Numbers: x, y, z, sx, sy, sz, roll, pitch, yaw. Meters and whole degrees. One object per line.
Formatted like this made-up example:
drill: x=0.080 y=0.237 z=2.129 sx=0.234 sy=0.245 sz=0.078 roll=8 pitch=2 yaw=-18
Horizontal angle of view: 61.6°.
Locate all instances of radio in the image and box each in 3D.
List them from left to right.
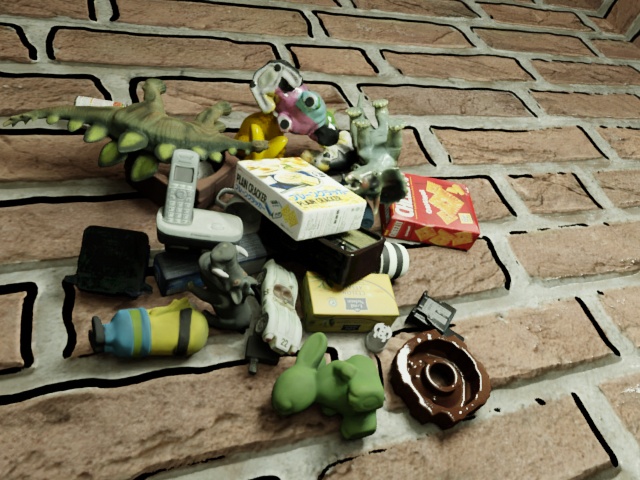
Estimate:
radio: x=-0.002 y=-0.003 z=1.044 sx=0.230 sy=0.073 sz=0.131 roll=26 pitch=29 yaw=27

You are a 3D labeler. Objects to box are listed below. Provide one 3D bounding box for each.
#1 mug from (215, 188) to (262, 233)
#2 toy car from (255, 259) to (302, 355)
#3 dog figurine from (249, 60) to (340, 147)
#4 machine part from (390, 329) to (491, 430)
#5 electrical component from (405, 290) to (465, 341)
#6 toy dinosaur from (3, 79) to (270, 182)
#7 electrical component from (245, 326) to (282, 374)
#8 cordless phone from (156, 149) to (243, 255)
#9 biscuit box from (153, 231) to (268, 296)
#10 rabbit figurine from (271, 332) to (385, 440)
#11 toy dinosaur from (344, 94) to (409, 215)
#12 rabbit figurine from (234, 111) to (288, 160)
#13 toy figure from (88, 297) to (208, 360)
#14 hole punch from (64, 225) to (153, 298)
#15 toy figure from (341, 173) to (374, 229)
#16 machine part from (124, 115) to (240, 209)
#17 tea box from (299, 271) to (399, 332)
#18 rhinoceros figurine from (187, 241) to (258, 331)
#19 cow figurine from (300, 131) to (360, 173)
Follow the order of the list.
mug: x=-0.156 y=-0.075 z=1.108 sx=0.110 sy=0.080 sz=0.107 roll=19 pitch=36 yaw=0
toy car: x=-0.073 y=0.116 z=0.948 sx=0.073 sy=0.056 sz=0.202 roll=35 pitch=26 yaw=-29
dog figurine: x=-0.039 y=-0.289 z=1.176 sx=0.191 sy=0.108 sz=0.219 roll=51 pitch=16 yaw=10
machine part: x=0.214 y=0.249 z=0.969 sx=0.179 sy=0.056 sz=0.179 roll=9 pitch=48 yaw=-10
electrical component: x=0.235 y=0.163 z=1.057 sx=0.119 sy=0.047 sz=0.075 roll=36 pitch=49 yaw=14
toy dinosaur: x=-0.331 y=-0.209 z=1.026 sx=0.472 sy=0.105 sz=0.199 roll=10 pitch=51 yaw=-6
electrical component: x=-0.096 y=0.191 z=0.930 sx=0.063 sy=0.021 sz=0.094 roll=13 pitch=47 yaw=-10
cordless phone: x=-0.206 y=-0.066 z=0.945 sx=0.147 sy=0.088 sz=0.184 roll=7 pitch=71 yaw=-14
biscuit box: x=-0.203 y=0.043 z=0.995 sx=0.203 sy=0.059 sz=0.063 roll=-13 pitch=57 yaw=-29
rabbit figurine: x=0.005 y=0.230 z=0.871 sx=0.170 sy=0.121 sz=0.159 roll=0 pitch=45 yaw=-9
toy dinosaur: x=0.124 y=-0.200 z=1.216 sx=0.131 sy=0.191 sz=0.405 roll=-1 pitch=28 yaw=4
rabbit figurine: x=-0.127 y=-0.189 z=1.181 sx=0.122 sy=0.162 sz=0.173 roll=20 pitch=63 yaw=-19
toy figure: x=-0.271 y=0.151 z=0.864 sx=0.180 sy=0.082 sz=0.089 roll=-4 pitch=70 yaw=-32
hole punch: x=-0.357 y=0.042 z=0.936 sx=0.142 sy=0.092 sz=0.115 roll=10 pitch=78 yaw=-15
toy figure: x=0.076 y=-0.089 z=1.212 sx=0.058 sy=0.064 sz=0.155 roll=-25 pitch=51 yaw=5
machine part: x=-0.287 y=-0.157 z=1.122 sx=0.201 sy=0.087 sz=0.201 roll=34 pitch=48 yaw=9
tea box: x=0.053 y=0.118 z=1.017 sx=0.170 sy=0.068 sz=0.098 roll=3 pitch=49 yaw=-19
rhinoceros figurine: x=-0.158 y=0.082 z=0.896 sx=0.112 sy=0.190 sz=0.073 roll=23 pitch=47 yaw=26
cow figurine: x=0.030 y=-0.192 z=1.281 sx=0.167 sy=0.068 sz=0.098 roll=-29 pitch=69 yaw=-37
